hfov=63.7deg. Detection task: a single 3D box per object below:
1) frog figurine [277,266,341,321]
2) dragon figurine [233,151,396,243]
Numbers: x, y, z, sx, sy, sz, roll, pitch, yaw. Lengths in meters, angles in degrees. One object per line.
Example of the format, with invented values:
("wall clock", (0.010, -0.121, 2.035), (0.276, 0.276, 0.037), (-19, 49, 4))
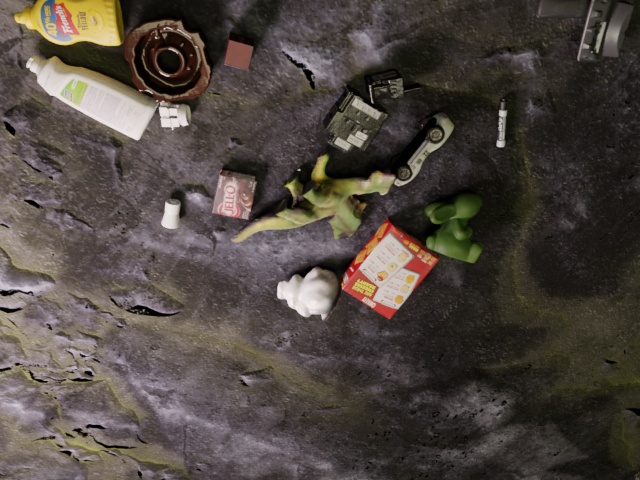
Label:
("frog figurine", (-0.029, 0.133, 1.371), (0.159, 0.122, 0.138), (23, 84, -10))
("dragon figurine", (0.004, -0.064, 1.268), (0.405, 0.125, 0.240), (-36, 128, 24))
